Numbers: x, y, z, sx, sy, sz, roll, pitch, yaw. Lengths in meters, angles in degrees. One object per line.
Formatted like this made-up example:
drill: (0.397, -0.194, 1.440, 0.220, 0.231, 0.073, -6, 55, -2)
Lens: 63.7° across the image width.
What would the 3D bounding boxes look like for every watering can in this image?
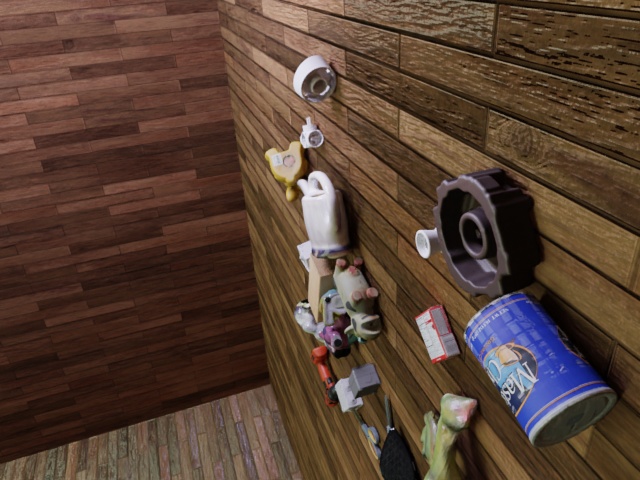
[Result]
watering can: (0.004, -0.067, 1.334, 0.349, 0.104, 0.223, -155, 53, -77)

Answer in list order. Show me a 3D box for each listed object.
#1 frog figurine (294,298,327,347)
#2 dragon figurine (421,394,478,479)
frog figurine: (-0.005, 0.259, 1.610, 0.159, 0.122, 0.139, 70, -161, -5)
dragon figurine: (0.213, 0.437, 0.936, 0.248, 0.122, 0.401, -74, -6, -54)
